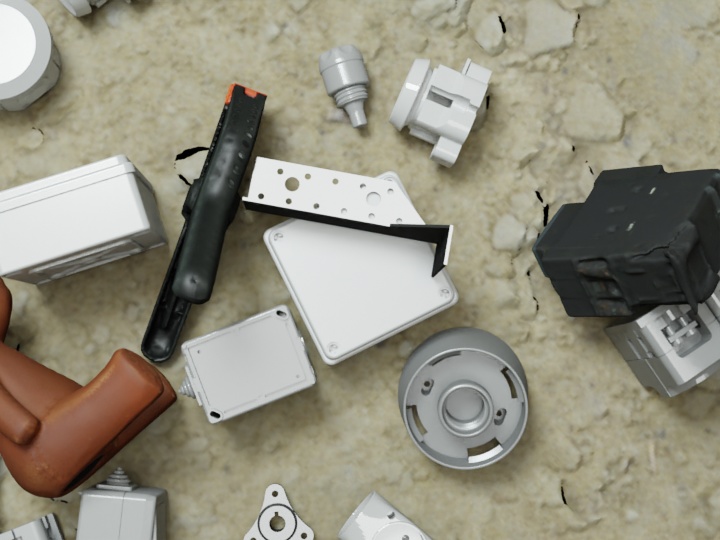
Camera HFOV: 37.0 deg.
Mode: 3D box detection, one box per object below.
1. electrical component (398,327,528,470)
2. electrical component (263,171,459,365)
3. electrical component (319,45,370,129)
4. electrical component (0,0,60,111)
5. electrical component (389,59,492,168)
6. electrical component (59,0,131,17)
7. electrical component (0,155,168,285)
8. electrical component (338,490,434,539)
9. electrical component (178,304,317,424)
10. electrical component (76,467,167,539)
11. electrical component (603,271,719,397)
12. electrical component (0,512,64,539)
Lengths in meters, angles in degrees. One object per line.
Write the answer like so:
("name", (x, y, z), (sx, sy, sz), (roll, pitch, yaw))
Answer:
("electrical component", (0.077, 0.096, 0.796), (0.099, 0.064, 0.099), (0, 96, 3))
("electrical component", (0.000, 0.000, 0.795), (0.109, 0.056, 0.108), (-26, 85, -5))
("electrical component", (-0.009, -0.138, 0.822), (0.035, 0.035, 0.061), (-17, 87, -4))
("electrical component", (-0.267, -0.161, 0.805), (0.080, 0.051, 0.080), (0, 84, -3))
("electrical component", (0.058, -0.125, 0.812), (0.057, 0.058, 0.078), (23, 83, -3))
("electrical component", (-0.208, -0.229, 0.812), (0.057, 0.058, 0.078), (-41, 87, -9))
("electrical component", (-0.200, -0.033, 0.764), (0.109, 0.108, 0.056), (-18, 87, -4))
("electrical component", (0.015, 0.215, 0.777), (0.077, 0.044, 0.079), (39, 83, 2))
("electrical component", (-0.085, 0.070, 0.781), (0.096, 0.061, 0.061), (-21, 87, -3))
("electrical component", (-0.167, 0.189, 0.763), (0.061, 0.061, 0.096), (5, 83, -2))
("electrical component", (0.267, 0.025, 0.787), (0.150, 0.089, 0.061), (-33, 86, -6))
("electrical component", (-0.255, 0.217, 0.762), (0.089, 0.050, 0.055), (-21, 85, -4))
